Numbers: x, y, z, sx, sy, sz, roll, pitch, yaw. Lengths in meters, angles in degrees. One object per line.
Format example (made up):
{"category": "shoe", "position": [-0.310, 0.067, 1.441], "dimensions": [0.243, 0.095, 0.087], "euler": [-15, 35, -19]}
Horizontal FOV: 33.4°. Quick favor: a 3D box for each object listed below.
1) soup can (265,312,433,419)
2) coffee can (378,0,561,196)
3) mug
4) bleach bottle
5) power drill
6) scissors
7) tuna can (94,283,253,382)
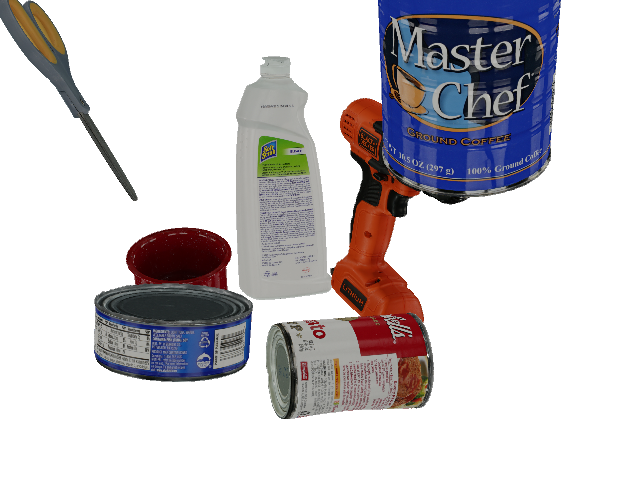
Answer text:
{"category": "soup can", "position": [0.019, 0.088, 0.745], "dimensions": [0.102, 0.068, 0.069], "euler": [-3, 1, -17]}
{"category": "coffee can", "position": [0.084, -0.111, 0.608], "dimensions": [0.103, 0.140, 0.103], "euler": [-3, 36, 2]}
{"category": "mug", "position": [-0.118, 0.052, 0.955], "dimensions": [0.093, 0.081, 0.117], "euler": [-18, 36, -26]}
{"category": "bleach bottle", "position": [-0.039, -0.067, 1.130], "dimensions": [0.102, 0.251, 0.068], "euler": [-6, 16, -23]}
{"category": "power drill", "position": [0.069, -0.017, 0.949], "dimensions": [0.057, 0.188, 0.185], "euler": [-4, 26, -26]}
{"category": "scissors", "position": [-0.216, -0.132, 0.940], "dimensions": [0.016, 0.201, 0.096], "euler": [-28, 26, 10]}
{"category": "tuna can", "position": [-0.080, 0.049, 0.583], "dimensions": [0.086, 0.034, 0.086], "euler": [4, 10, -1]}
